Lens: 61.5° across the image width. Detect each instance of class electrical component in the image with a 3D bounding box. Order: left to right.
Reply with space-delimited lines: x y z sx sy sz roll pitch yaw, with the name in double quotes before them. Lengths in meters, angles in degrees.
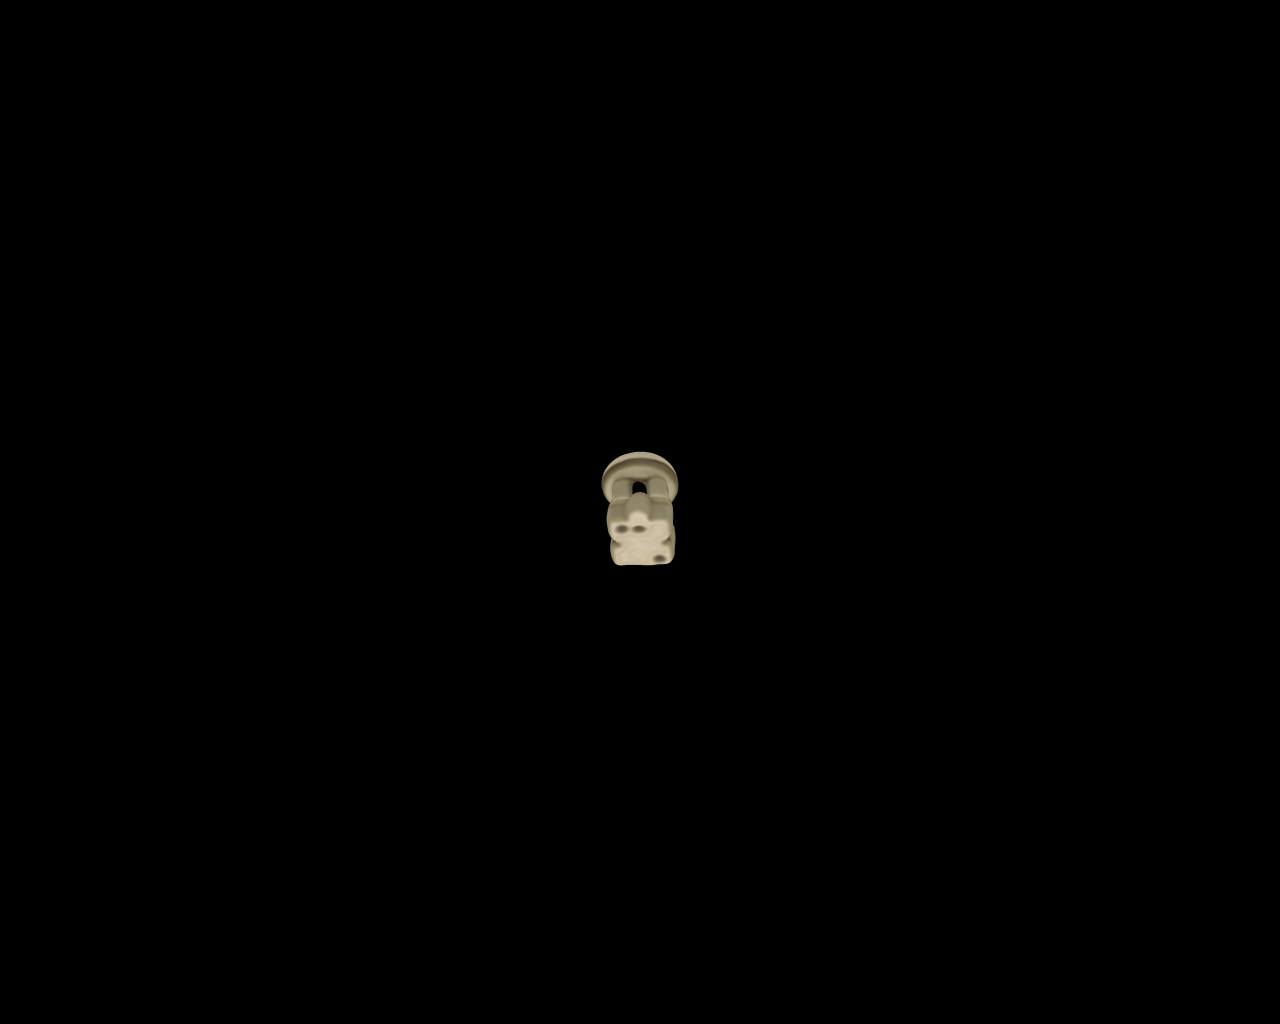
"electrical component" 0.001 -0.003 0.650 0.048 0.055 0.066 -2 -40 2
